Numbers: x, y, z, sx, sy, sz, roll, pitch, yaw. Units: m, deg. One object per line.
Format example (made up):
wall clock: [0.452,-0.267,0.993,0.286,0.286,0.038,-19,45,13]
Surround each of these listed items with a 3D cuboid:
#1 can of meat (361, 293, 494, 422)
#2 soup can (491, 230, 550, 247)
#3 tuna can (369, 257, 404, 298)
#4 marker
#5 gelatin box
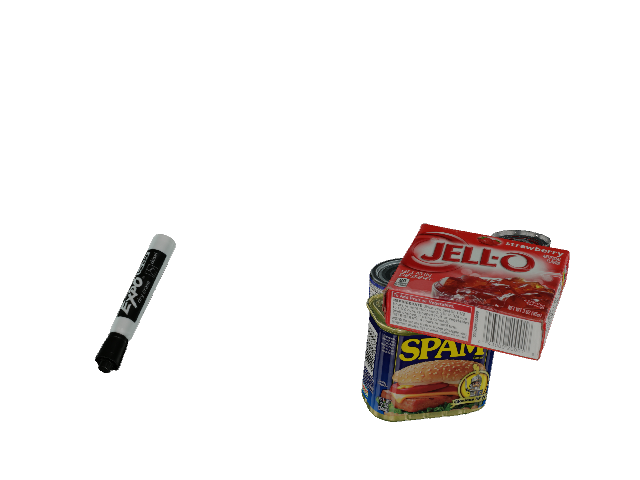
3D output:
can of meat: [0.084,0.088,0.819,0.102,0.084,0.057,-3,26,-15]
soup can: [0.228,0.046,1.239,0.068,0.102,0.068,1,17,-1]
tuna can: [0.089,0.046,1.017,0.086,0.034,0.086,0,20,0]
marker: [-0.139,0.047,0.804,0.020,0.121,0.020,14,-35,10]
gelatin box: [0.087,0.026,0.596,0.089,0.030,0.073,12,34,18]
